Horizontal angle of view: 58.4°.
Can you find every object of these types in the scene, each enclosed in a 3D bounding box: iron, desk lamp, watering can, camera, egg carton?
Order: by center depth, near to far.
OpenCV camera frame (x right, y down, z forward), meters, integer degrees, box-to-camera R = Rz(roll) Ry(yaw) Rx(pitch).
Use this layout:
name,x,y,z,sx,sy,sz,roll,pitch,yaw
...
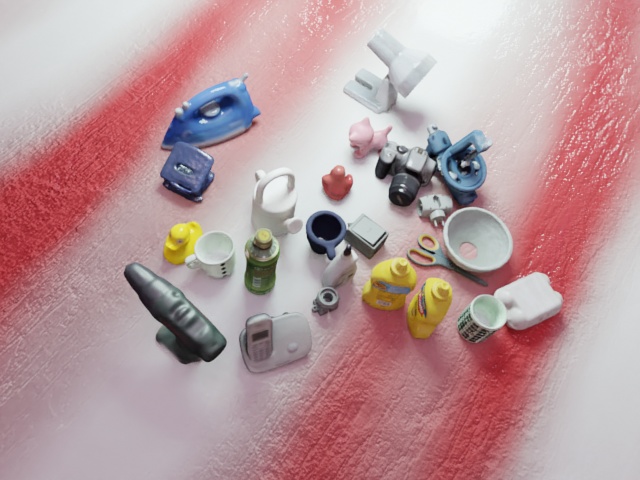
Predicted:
name,x,y,z,sx,sy,sz,roll,pitch,yaw
watering can,-0.094,-0.088,1.263,0.172,0.194,0.101,37,63,11
egg carton,0.473,0.140,1.301,0.150,0.069,0.107,-22,68,-19
iron,-0.273,-0.314,1.384,0.259,0.141,0.118,-30,71,-22
camera,0.202,-0.162,1.400,0.143,0.101,0.137,23,62,4
desk lamp,0.179,-0.428,1.472,0.203,0.213,0.118,34,63,10

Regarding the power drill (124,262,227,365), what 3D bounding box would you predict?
name,x,y,z,sx,sy,sz,roll,pitch,yaw
power drill,-0.276,0.157,1.098,0.229,0.208,0.076,37,63,11

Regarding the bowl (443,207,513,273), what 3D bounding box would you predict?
name,x,y,z,sx,sy,sz,roll,pitch,yaw
bowl,0.361,0.011,1.348,0.167,0.075,0.167,4,62,-7

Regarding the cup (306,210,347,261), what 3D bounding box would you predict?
name,x,y,z,sx,sy,sz,roll,pitch,yaw
cup,0.012,0.005,1.287,0.092,0.095,0.117,-8,64,-12

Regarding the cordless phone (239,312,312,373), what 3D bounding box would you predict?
name,x,y,z,sx,sy,sz,roll,pitch,yaw
cordless phone,-0.085,0.184,1.127,0.148,0.185,0.094,-19,67,-17

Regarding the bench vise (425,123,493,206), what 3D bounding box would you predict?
name,x,y,z,sx,sy,sz,roll,pitch,yaw
bench vise,0.323,-0.206,1.374,0.207,0.220,0.122,41,64,13

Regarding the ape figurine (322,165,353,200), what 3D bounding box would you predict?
name,x,y,z,sx,sy,sz,roll,pitch,yaw
ape figurine,0.043,-0.145,1.372,0.078,0.092,0.076,15,61,0

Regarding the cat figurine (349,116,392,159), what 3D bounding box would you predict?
name,x,y,z,sx,sy,sz,roll,pitch,yaw
cat figurine,0.121,-0.261,1.430,0.128,0.118,0.067,-11,65,-14

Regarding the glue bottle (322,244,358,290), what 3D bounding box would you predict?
name,x,y,z,sx,sy,sz,roll,pitch,yaw
glue bottle,0.050,0.052,1.223,0.078,0.173,0.037,-28,69,-21

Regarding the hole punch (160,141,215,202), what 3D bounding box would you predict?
name,x,y,z,sx,sy,sz,roll,pitch,yaw
hole punch,-0.305,-0.158,1.326,0.108,0.091,0.101,25,62,5

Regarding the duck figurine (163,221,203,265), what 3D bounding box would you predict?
name,x,y,z,sx,sy,sz,roll,pitch,yaw
duck figurine,-0.300,-0.006,1.250,0.077,0.086,0.105,32,62,9
